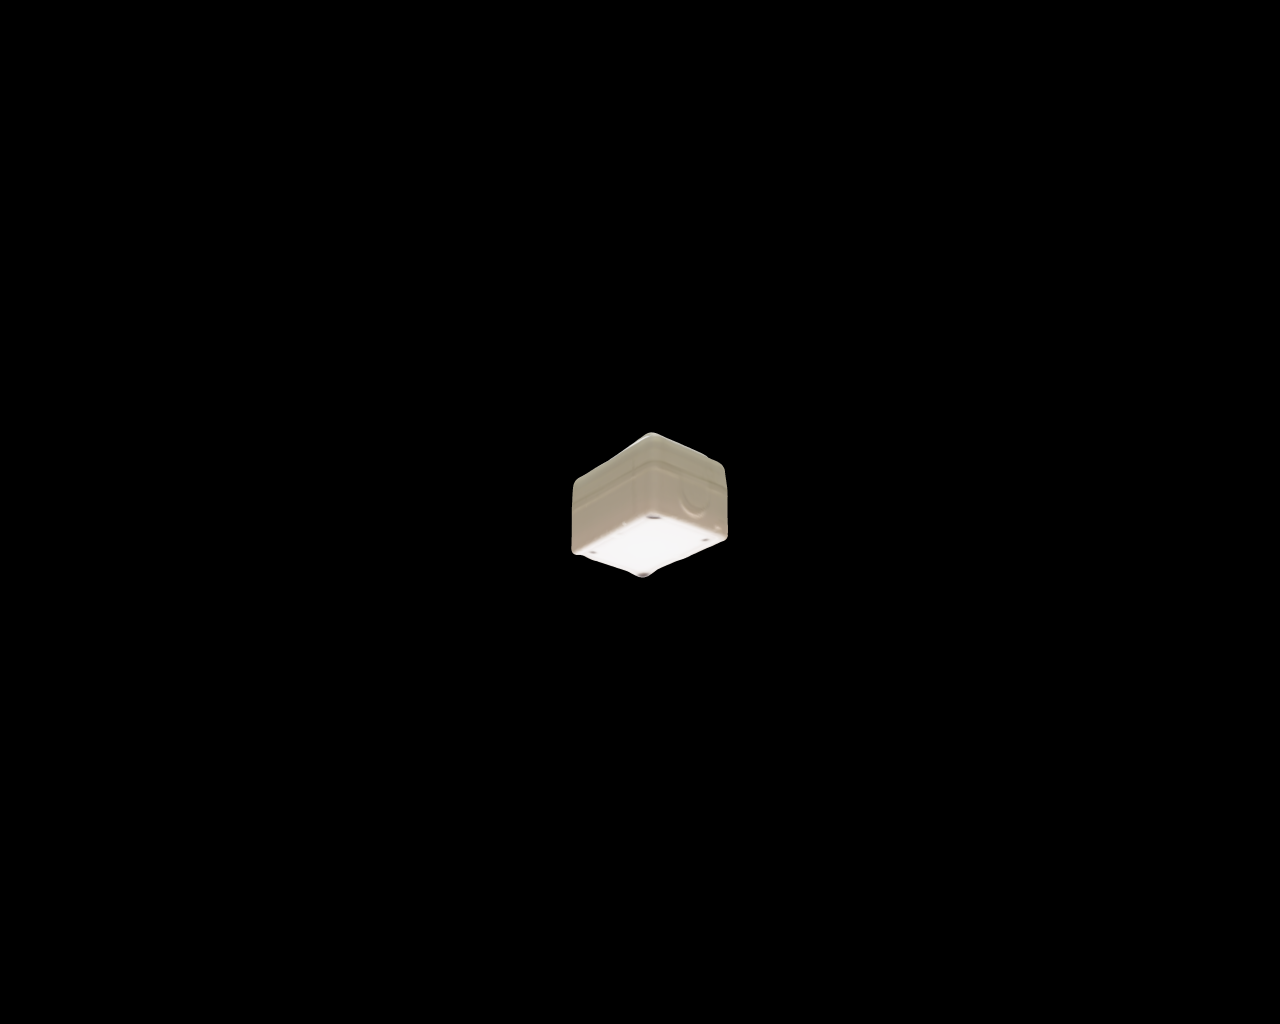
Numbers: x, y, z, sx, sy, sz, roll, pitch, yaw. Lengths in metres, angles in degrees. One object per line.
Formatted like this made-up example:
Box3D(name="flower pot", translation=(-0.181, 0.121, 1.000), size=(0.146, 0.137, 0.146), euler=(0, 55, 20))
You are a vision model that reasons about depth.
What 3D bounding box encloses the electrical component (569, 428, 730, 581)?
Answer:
Box3D(name="electrical component", translation=(0.001, -0.003, 0.650), size=(0.062, 0.061, 0.096), euler=(21, -33, -36))
